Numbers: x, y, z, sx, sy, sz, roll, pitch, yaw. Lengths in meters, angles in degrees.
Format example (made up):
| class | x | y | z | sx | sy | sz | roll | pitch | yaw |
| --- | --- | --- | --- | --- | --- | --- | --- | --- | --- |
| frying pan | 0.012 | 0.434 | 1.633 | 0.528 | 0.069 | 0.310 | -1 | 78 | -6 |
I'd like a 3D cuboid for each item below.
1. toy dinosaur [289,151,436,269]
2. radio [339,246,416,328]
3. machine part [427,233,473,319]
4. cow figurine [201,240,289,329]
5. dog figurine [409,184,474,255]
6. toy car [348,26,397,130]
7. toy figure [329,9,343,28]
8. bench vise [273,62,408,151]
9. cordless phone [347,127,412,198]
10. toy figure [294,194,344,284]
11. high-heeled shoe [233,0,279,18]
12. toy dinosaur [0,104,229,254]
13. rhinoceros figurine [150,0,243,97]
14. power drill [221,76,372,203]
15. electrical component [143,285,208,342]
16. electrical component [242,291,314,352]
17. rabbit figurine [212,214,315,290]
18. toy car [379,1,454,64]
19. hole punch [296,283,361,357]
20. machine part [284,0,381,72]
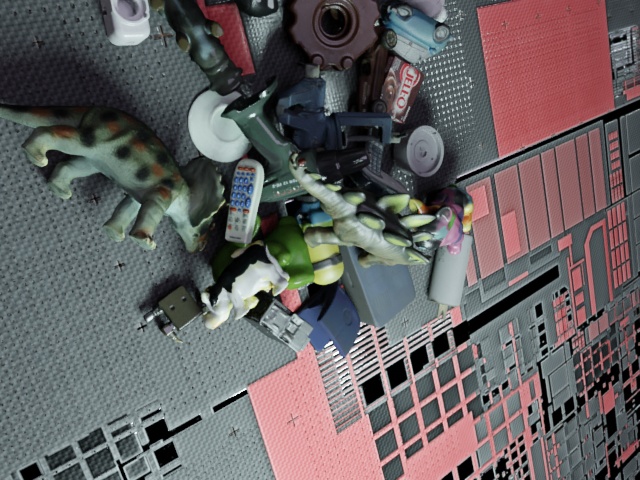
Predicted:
| class | x | y | z | sx | sy | sz | roll | pitch | yaw |
| --- | --- | --- | --- | --- | --- | --- | --- | --- | --- |
| toy dinosaur | 0.076 | -0.033 | 0.912 | 0.471 | 0.199 | 0.105 | 24 | 71 | -43 |
| radio | 0.110 | 0.054 | 1.126 | 0.131 | 0.073 | 0.229 | -32 | 113 | -27 |
| machine part | 0.302 | 0.065 | 1.251 | 0.079 | 0.079 | 0.243 | 11 | 91 | -34 |
| cow figurine | -0.140 | 0.076 | 0.888 | 0.167 | 0.068 | 0.098 | -32 | 98 | 10 |
| dog figurine | 0.252 | -0.057 | 1.127 | 0.191 | 0.109 | 0.219 | -68 | 156 | -11 |
| toy car | 0.099 | -0.321 | 1.063 | 0.053 | 0.089 | 0.202 | 9 | 92 | -36 |
| toy figure | 0.031 | -0.472 | 1.020 | 0.154 | 0.058 | 0.064 | 54 | 35 | -24 |
| bench vise | 0.034 | -0.213 | 0.996 | 0.241 | 0.129 | 0.223 | -2 | 105 | -10 |
| cordless phone | 0.129 | -0.163 | 1.114 | 0.146 | 0.089 | 0.184 | 23 | 67 | -33 |
| toy figure | -0.005 | -0.002 | 1.032 | 0.082 | 0.089 | 0.180 | -12 | 105 | -25 |
| high-heeled shoe | -0.117 | -0.511 | 0.904 | 0.145 | 0.086 | 0.248 | 6 | 97 | -37 |
| toy dinosaur | -0.298 | -0.120 | 0.814 | 0.404 | 0.131 | 0.192 | 47 | 58 | -24 |
| rhinoceros figurine | -0.196 | -0.319 | 0.862 | 0.073 | 0.112 | 0.190 | -37 | 103 | -6 |
| power drill | -0.053 | -0.170 | 0.917 | 0.207 | 0.232 | 0.086 | 55 | 23 | -32 |
| electrical component | -0.239 | 0.126 | 0.922 | 0.078 | 0.045 | 0.102 | 45 | 66 | 1 |
| electrical component | -0.079 | 0.151 | 0.986 | 0.134 | 0.115 | 0.058 | 43 | 74 | -28 |
| rabbit figurine | -0.110 | 0.026 | 0.954 | 0.170 | 0.121 | 0.159 | -12 | 99 | -17 |
| toy car | 0.186 | -0.417 | 1.104 | 0.161 | 0.109 | 0.102 | 14 | 112 | -26 |
| hole punch | 0.029 | 0.159 | 1.077 | 0.116 | 0.092 | 0.142 | -45 | 114 | -25 |
| machine part | 0.023 | -0.400 | 0.983 | 0.179 | 0.056 | 0.179 | -5 | 115 | -11 |
